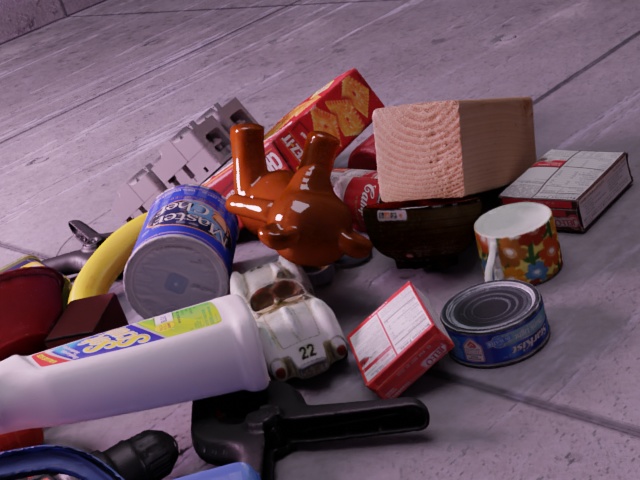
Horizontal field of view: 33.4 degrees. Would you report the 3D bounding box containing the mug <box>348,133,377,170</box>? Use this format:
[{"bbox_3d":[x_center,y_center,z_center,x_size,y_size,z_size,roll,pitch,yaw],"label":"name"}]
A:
[{"bbox_3d":[0.079,-0.083,1.195,0.081,0.093,0.117,-41,3,-34],"label":"mug"}]

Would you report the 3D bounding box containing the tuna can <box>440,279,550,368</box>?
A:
[{"bbox_3d":[0.142,0.067,0.873,0.086,0.034,0.086,-15,24,6],"label":"tuna can"}]

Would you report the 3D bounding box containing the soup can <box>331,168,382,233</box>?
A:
[{"bbox_3d":[0.049,-0.041,1.132,0.102,0.068,0.068,9,34,46],"label":"soup can"}]

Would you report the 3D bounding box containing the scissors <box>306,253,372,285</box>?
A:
[{"bbox_3d":[-0.008,0.001,1.143,0.096,0.016,0.202,-18,22,-7],"label":"scissors"}]

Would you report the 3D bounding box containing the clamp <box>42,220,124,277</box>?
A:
[{"bbox_3d":[-0.271,0.021,1.252,0.172,0.039,0.120,5,43,38],"label":"clamp"}]

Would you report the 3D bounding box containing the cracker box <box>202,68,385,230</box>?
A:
[{"bbox_3d":[-0.038,-0.101,1.246,0.164,0.072,0.213,-32,9,40],"label":"cracker box"}]

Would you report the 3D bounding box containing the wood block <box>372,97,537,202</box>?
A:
[{"bbox_3d":[0.141,-0.095,1.075,0.090,0.091,0.205,-3,6,30],"label":"wood block"}]

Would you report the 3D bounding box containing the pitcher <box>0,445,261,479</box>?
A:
[{"bbox_3d":[-0.142,0.207,0.628,0.242,0.149,0.145,-17,22,-7],"label":"pitcher"}]

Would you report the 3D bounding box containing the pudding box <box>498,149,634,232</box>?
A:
[{"bbox_3d":[0.244,-0.051,1.059,0.090,0.039,0.113,7,35,42],"label":"pudding box"}]

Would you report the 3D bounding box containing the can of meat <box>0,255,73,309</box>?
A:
[{"bbox_3d":[-0.328,0.066,1.167,0.102,0.057,0.084,-31,29,-29],"label":"can of meat"}]

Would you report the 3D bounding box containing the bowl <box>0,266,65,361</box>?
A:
[{"bbox_3d":[-0.311,0.093,1.037,0.162,0.055,0.162,-30,-17,-11],"label":"bowl"}]

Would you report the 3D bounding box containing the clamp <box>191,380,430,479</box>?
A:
[{"bbox_3d":[-0.028,0.144,0.813,0.164,0.036,0.210,-26,22,-23],"label":"clamp"}]

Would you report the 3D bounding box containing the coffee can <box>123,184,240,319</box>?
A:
[{"bbox_3d":[-0.138,0.015,1.092,0.103,0.103,0.140,-14,23,7],"label":"coffee can"}]

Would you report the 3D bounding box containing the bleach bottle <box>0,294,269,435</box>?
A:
[{"bbox_3d":[-0.173,0.108,0.844,0.250,0.068,0.103,-14,15,-10],"label":"bleach bottle"}]

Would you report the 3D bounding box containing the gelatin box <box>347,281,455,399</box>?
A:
[{"bbox_3d":[0.064,0.082,0.862,0.073,0.030,0.089,-43,22,8],"label":"gelatin box"}]

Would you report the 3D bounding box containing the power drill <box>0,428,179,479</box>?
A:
[{"bbox_3d":[-0.224,0.181,0.842,0.184,0.057,0.188,-26,23,-28],"label":"power drill"}]

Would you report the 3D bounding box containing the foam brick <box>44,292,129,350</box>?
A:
[{"bbox_3d":[-0.224,0.094,1.037,0.051,0.053,0.078,-11,24,13],"label":"foam brick"}]

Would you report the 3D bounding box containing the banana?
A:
[{"bbox_3d":[-0.225,0.033,1.165,0.070,0.037,0.197,8,47,18],"label":"banana"}]
